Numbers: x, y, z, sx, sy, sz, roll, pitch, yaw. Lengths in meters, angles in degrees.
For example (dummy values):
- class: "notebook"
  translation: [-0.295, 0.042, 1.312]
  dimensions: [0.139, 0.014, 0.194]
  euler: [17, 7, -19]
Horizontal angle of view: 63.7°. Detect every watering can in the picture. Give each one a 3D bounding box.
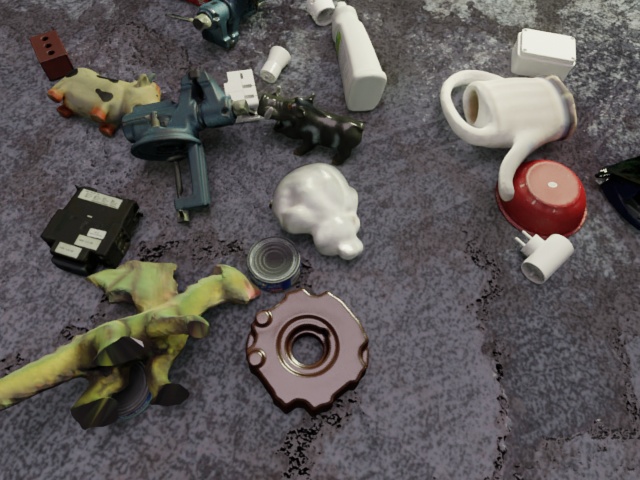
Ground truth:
- class: "watering can"
  translation: [0.344, -0.199, 0.908]
  dimensions: [0.224, 0.101, 0.356]
  euler: [-6, 49, -5]

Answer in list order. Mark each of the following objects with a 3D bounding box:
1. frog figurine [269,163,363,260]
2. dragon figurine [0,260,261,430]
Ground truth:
- class: "frog figurine"
  translation: [0.002, -0.041, 0.814]
  dimensions: [0.138, 0.120, 0.162]
  euler: [-11, 49, -30]
- class: "dragon figurine"
  translation: [-0.278, 0.115, 0.712]
  dimensions: [0.411, 0.119, 0.247]
  euler: [-9, 31, -16]
